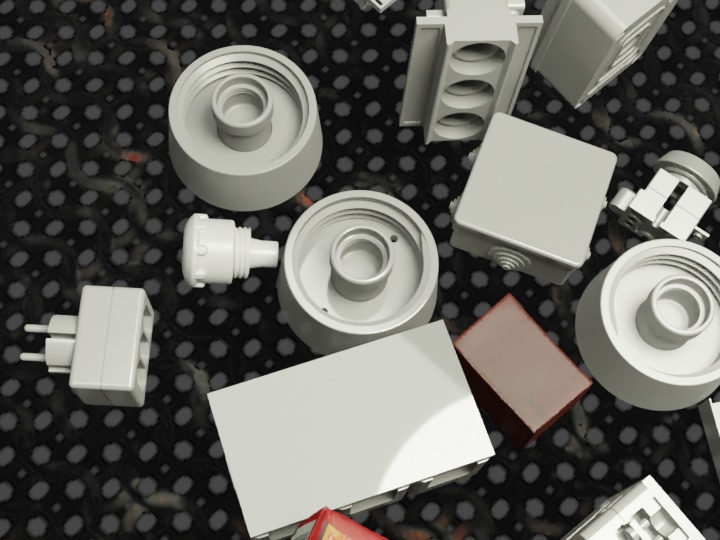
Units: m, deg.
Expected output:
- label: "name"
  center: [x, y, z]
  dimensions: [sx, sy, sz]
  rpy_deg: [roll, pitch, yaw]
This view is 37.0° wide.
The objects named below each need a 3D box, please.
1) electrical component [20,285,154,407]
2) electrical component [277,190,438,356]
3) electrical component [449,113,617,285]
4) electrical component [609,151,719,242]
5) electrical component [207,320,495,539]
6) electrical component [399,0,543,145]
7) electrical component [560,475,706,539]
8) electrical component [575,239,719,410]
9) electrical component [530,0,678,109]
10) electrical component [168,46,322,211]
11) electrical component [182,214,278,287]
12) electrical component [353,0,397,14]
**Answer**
- label: "electrical component"
  center: [-0.174, 0.047, 0.676]
  dimensions: [0.077, 0.047, 0.065]
  rpy_deg: [3, 69, -2]
- label: "electrical component"
  center: [0.000, 0.000, 0.697]
  dimensions: [0.108, 0.060, 0.108]
  rpy_deg: [1, 69, -3]
- label: "electrical component"
  center: [0.115, -0.046, 0.728]
  dimensions: [0.100, 0.048, 0.099]
  rpy_deg: [21, 70, 4]
- label: "electrical component"
  center: [0.214, -0.048, 0.737]
  dimensions: [0.066, 0.048, 0.055]
  rpy_deg: [35, 79, 10]
- label: "electrical component"
  center: [-0.007, 0.101, 0.658]
  dimensions: [0.150, 0.061, 0.089]
  rpy_deg: [-17, 71, -9]
- label: "electrical component"
  center: [0.070, -0.142, 0.723]
  dimensions: [0.079, 0.121, 0.063]
  rpy_deg: [-2, 67, -4]
- label: "electrical component"
  center: [0.182, 0.203, 0.616]
  dimensions: [0.062, 0.089, 0.150]
  rpy_deg: [-36, 75, -15]
- label: "electrical component"
  center: [0.200, 0.032, 0.697]
  dimensions: [0.108, 0.060, 0.108]
  rpy_deg: [1, 69, -3]
- label: "electrical component"
  center: [0.168, -0.174, 0.746]
  dimensions: [0.078, 0.113, 0.057]
  rpy_deg: [-39, 79, -16]
- label: "electrical component"
  center: [-0.079, -0.101, 0.731]
  dimensions: [0.108, 0.060, 0.108]
  rpy_deg: [1, 69, -3]
- label: "electrical component"
  center: [-0.085, -0.012, 0.707]
  dimensions: [0.062, 0.048, 0.048]
  rpy_deg: [3, 69, -10]
- label: "electrical component"
  center: [0.031, -0.258, 0.796]
  dimensions: [0.121, 0.063, 0.079]
  rpy_deg: [-42, 77, -17]
